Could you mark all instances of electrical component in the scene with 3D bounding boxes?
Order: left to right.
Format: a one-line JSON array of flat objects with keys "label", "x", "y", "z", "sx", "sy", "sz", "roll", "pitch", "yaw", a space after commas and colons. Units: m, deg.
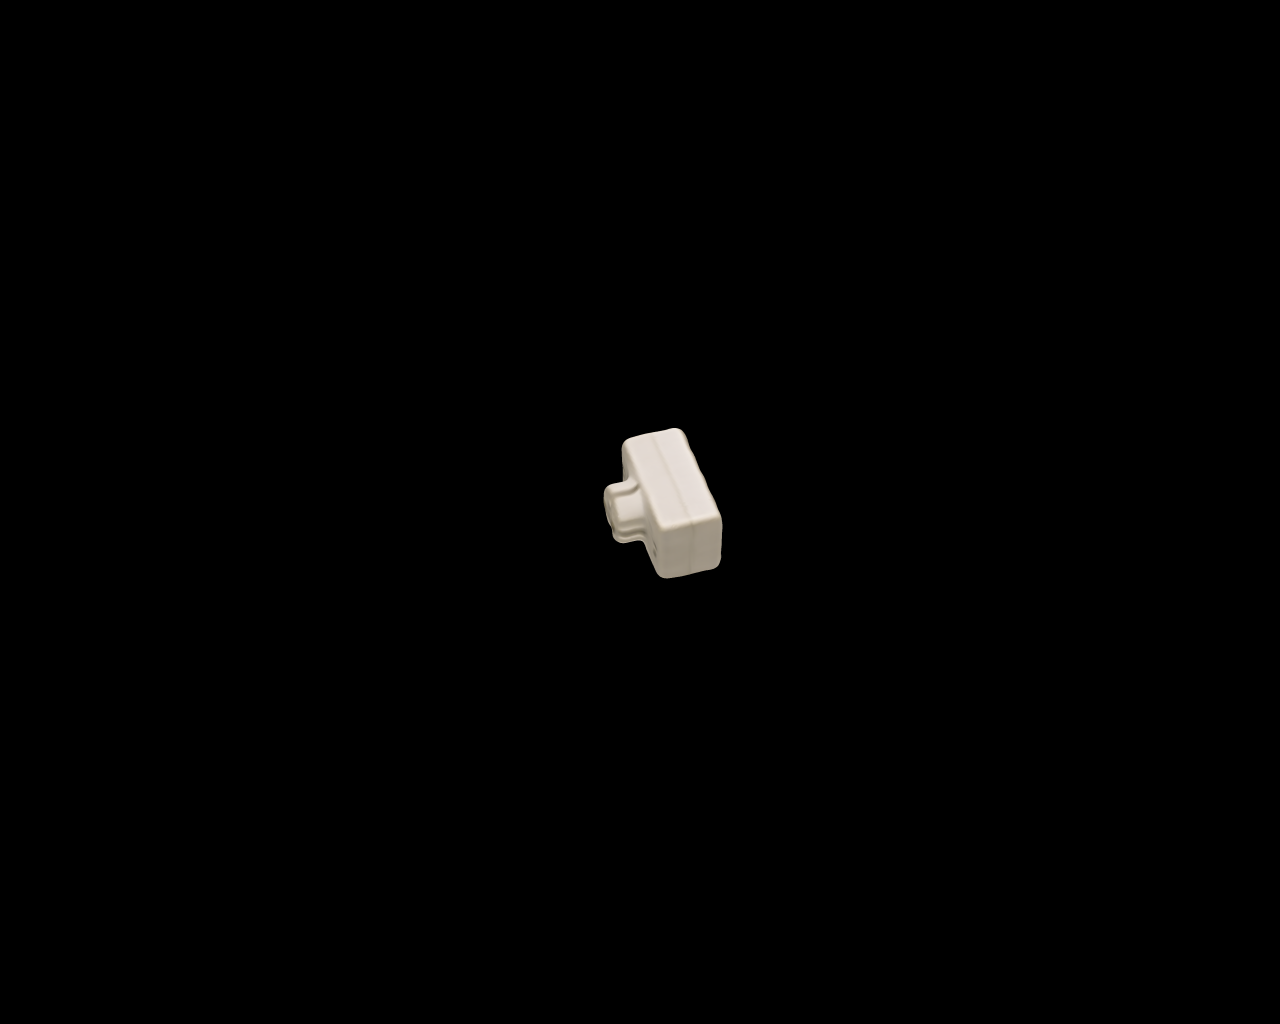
[{"label": "electrical component", "x": 0.001, "y": -0.003, "z": 0.650, "sx": 0.076, "sy": 0.047, "sz": 0.083, "roll": -11, "pitch": 47, "yaw": -11}]
